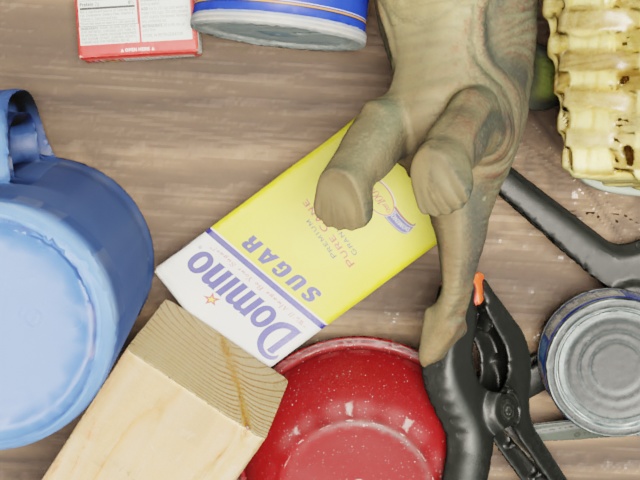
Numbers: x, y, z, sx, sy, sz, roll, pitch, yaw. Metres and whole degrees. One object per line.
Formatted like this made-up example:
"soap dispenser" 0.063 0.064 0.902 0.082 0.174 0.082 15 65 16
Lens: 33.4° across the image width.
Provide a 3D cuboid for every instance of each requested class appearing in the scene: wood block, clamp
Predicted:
"wood block" -0.115 0.151 0.622 0.090 0.090 0.206 34 105 -2
"clamp" 0.186 0.049 0.671 0.210 0.036 0.164 10 98 -1
"clamp" 0.091 0.108 0.620 0.039 0.120 0.171 -17 93 44

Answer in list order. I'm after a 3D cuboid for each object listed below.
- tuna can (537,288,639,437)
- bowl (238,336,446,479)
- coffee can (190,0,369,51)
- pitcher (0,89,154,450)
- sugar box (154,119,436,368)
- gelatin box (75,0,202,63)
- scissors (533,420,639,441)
"tuna can" 0.175 0.073 0.637 0.086 0.033 0.086 1 97 5
"bowl" 0.024 0.143 0.651 0.162 0.055 0.162 1 102 4
"coffee can" -0.017 -0.187 0.614 0.103 0.103 0.140 6 94 -2
"pitcher" -0.157 0.014 0.555 0.149 0.243 0.145 39 89 -10
"sugar box" -0.004 0.001 0.657 0.176 0.048 0.093 -38 93 0
"gelatin box" -0.112 -0.155 0.651 0.073 0.030 0.089 -4 95 0
"scissors" 0.219 0.100 0.664 0.201 0.016 0.096 8 122 -9
